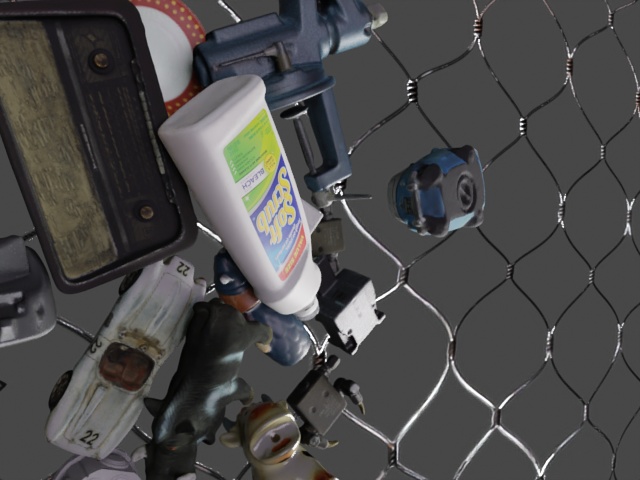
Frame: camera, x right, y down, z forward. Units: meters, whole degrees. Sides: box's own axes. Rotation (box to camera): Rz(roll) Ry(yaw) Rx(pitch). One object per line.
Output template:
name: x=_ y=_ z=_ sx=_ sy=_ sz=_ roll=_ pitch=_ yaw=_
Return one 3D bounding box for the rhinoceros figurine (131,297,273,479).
rhinoceros figurine: x=-0.115 y=0.149 z=0.519 sx=0.190 sy=0.073 sz=0.112 roll=-68 pitch=166 yaw=7

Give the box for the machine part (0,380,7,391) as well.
machine part: x=-0.332 y=0.144 z=0.425 sx=0.139 sy=0.039 sz=0.084 roll=-43 pitch=120 yaw=-27

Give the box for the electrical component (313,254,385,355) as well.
electrical component: x=0.028 y=0.072 z=0.646 sx=0.075 sy=0.048 sz=0.119 roll=-43 pitch=132 yaw=-26

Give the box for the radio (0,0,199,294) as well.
radio: x=-0.197 y=-0.082 z=0.466 sx=0.131 sy=0.073 sz=0.229 roll=-20 pitch=111 yaw=-26

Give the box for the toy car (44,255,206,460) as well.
toy car: x=-0.181 y=0.105 z=0.514 sx=0.073 sy=0.056 sz=0.201 roll=38 pitch=72 yaw=-30

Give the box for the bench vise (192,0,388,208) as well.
bench vise: x=-0.011 y=-0.156 z=0.576 sx=0.224 sy=0.129 sz=0.240 roll=-31 pitch=114 yaw=-32

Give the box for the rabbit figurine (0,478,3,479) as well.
rabbit figurine: x=-0.304 y=0.275 z=0.407 sx=0.170 sy=0.121 sz=0.159 roll=-30 pitch=106 yaw=-14

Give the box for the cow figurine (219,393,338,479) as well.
cow figurine: x=-0.040 y=0.256 z=0.594 sx=0.085 sy=0.127 sz=0.194 roll=-28 pitch=122 yaw=-30

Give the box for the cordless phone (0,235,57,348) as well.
cordless phone: x=-0.274 y=0.095 z=0.406 sx=0.146 sy=0.089 sz=0.184 roll=-8 pitch=82 yaw=-35

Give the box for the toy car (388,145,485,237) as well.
toy car: x=0.143 y=-0.059 z=0.700 sx=0.161 sy=0.103 sz=0.109 roll=-24 pitch=107 yaw=-42

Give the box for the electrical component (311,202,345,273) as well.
electrical component: x=-0.001 y=-0.002 z=0.653 sx=0.063 sy=0.021 sz=0.094 roll=-13 pitch=101 yaw=-33

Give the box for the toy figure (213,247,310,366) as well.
toy figure: x=-0.070 y=0.073 z=0.588 sx=0.058 sy=0.064 sz=0.154 roll=-33 pitch=110 yaw=11

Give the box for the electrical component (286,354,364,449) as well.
electrical component: x=0.007 y=0.202 z=0.656 sx=0.102 sy=0.045 sz=0.078 roll=-40 pitch=115 yaw=-26
